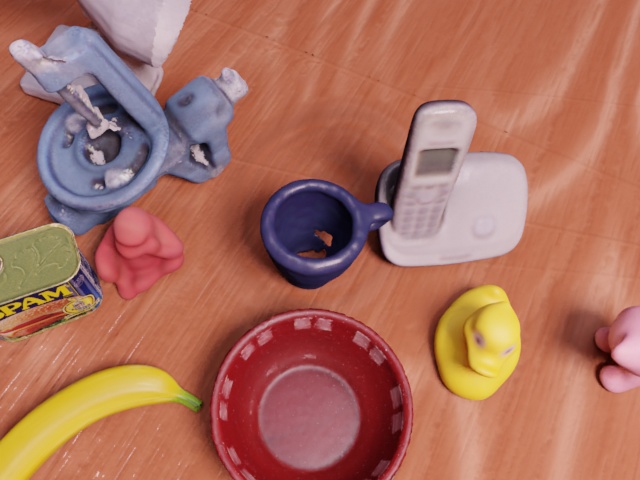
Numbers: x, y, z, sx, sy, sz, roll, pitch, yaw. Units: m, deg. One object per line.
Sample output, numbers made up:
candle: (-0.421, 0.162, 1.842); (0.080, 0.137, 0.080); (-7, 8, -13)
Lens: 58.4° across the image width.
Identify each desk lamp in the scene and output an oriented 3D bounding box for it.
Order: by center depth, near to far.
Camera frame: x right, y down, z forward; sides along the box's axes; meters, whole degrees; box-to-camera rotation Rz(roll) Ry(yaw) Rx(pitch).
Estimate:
desk lamp: (-0.210, -0.215, 0.546); (0.203, 0.213, 0.118); (15, 63, 3)

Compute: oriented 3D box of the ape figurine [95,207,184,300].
ape figurine: (-0.162, 0.003, 0.509); (0.078, 0.092, 0.076); (3, 63, -3)

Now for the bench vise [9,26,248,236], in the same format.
bench vise: (-0.167, -0.117, 0.497); (0.121, 0.220, 0.208); (33, 65, 12)

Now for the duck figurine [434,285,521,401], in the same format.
duck figurine: (0.146, 0.081, 0.499); (0.077, 0.086, 0.104); (19, 63, 5)

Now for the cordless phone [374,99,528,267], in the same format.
cordless phone: (0.128, -0.053, 0.509); (0.147, 0.185, 0.094); (-8, 64, -8)

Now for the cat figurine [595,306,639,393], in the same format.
cat figurine: (0.296, 0.092, 0.488); (0.128, 0.118, 0.067); (8, 63, -1)

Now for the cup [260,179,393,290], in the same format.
cup: (0.005, 0.002, 0.522); (0.118, 0.095, 0.091); (-14, 65, -11)
